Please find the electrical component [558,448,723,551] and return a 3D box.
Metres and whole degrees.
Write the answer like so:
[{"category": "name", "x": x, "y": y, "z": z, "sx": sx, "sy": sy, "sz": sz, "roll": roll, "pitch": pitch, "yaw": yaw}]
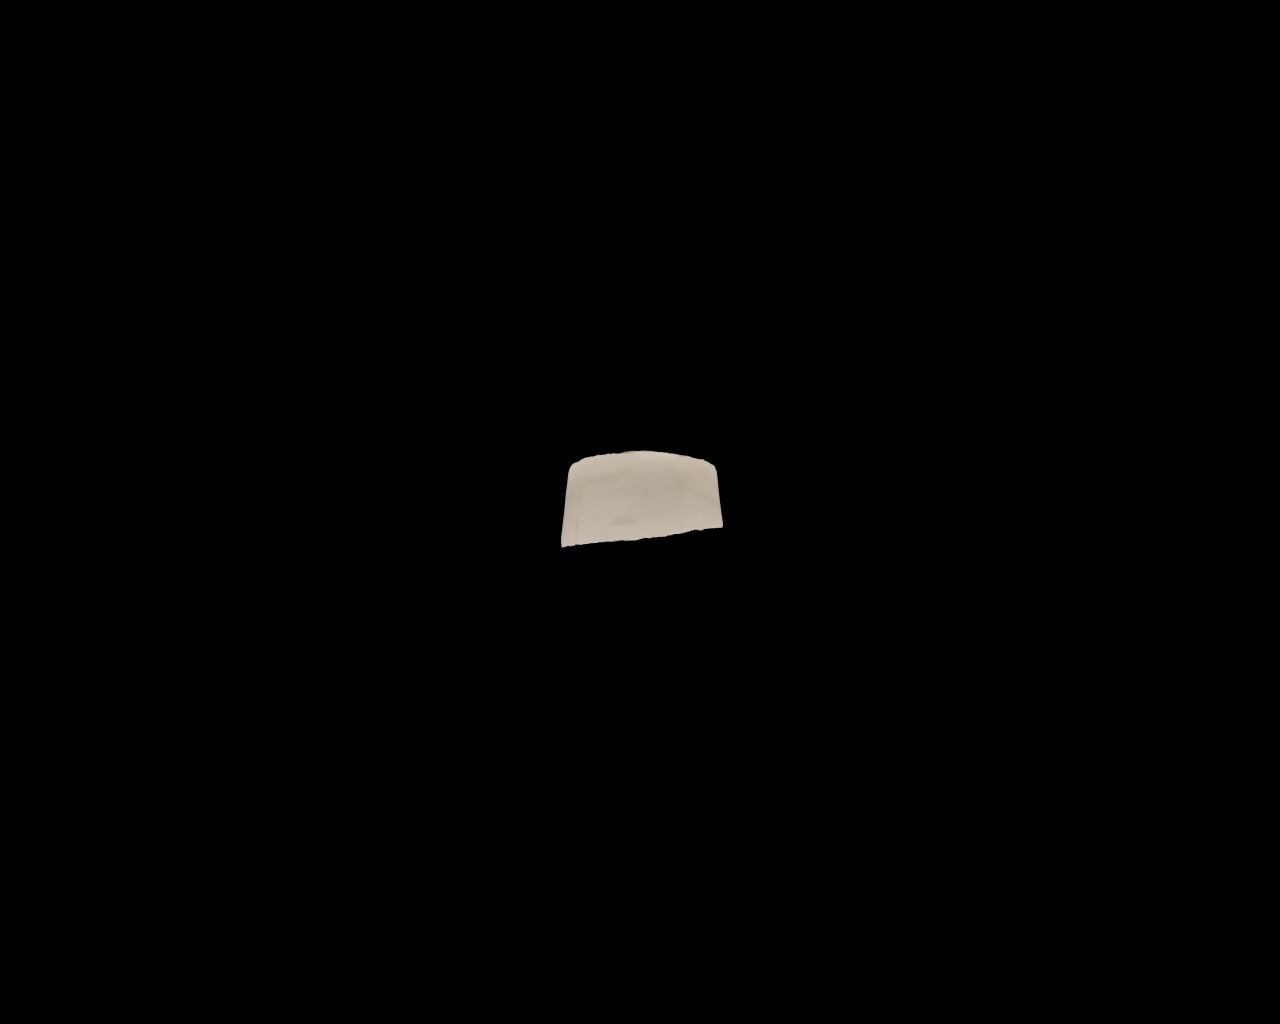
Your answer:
[{"category": "electrical component", "x": 0.001, "y": -0.003, "z": 0.650, "sx": 0.099, "sy": 0.064, "sz": 0.099, "roll": 0, "pitch": -11, "yaw": 0}]
